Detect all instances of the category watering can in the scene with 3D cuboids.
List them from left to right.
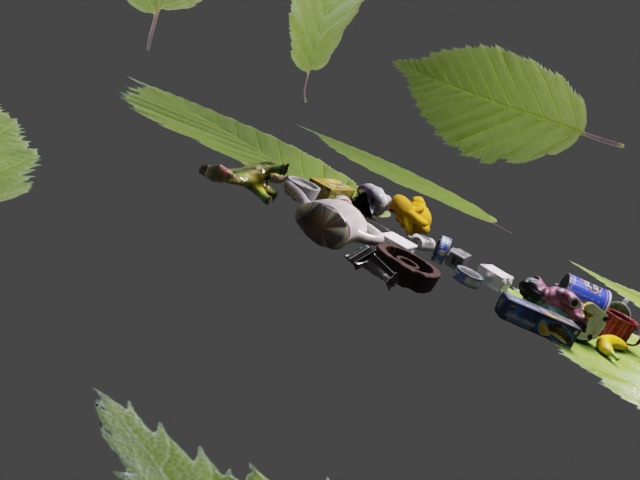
[{"bbox_3d":[0.004,-0.068,1.360,0.350,0.103,0.225,29,17,19],"label":"watering can"}]

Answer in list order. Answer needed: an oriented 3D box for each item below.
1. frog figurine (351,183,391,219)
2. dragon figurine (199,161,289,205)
[{"bbox_3d":[0.198,-0.142,1.823,0.160,0.121,0.138,-11,16,-44],"label":"frog figurine"},{"bbox_3d":[-0.223,-0.192,1.482,0.243,0.121,0.413,14,8,-1],"label":"dragon figurine"}]
